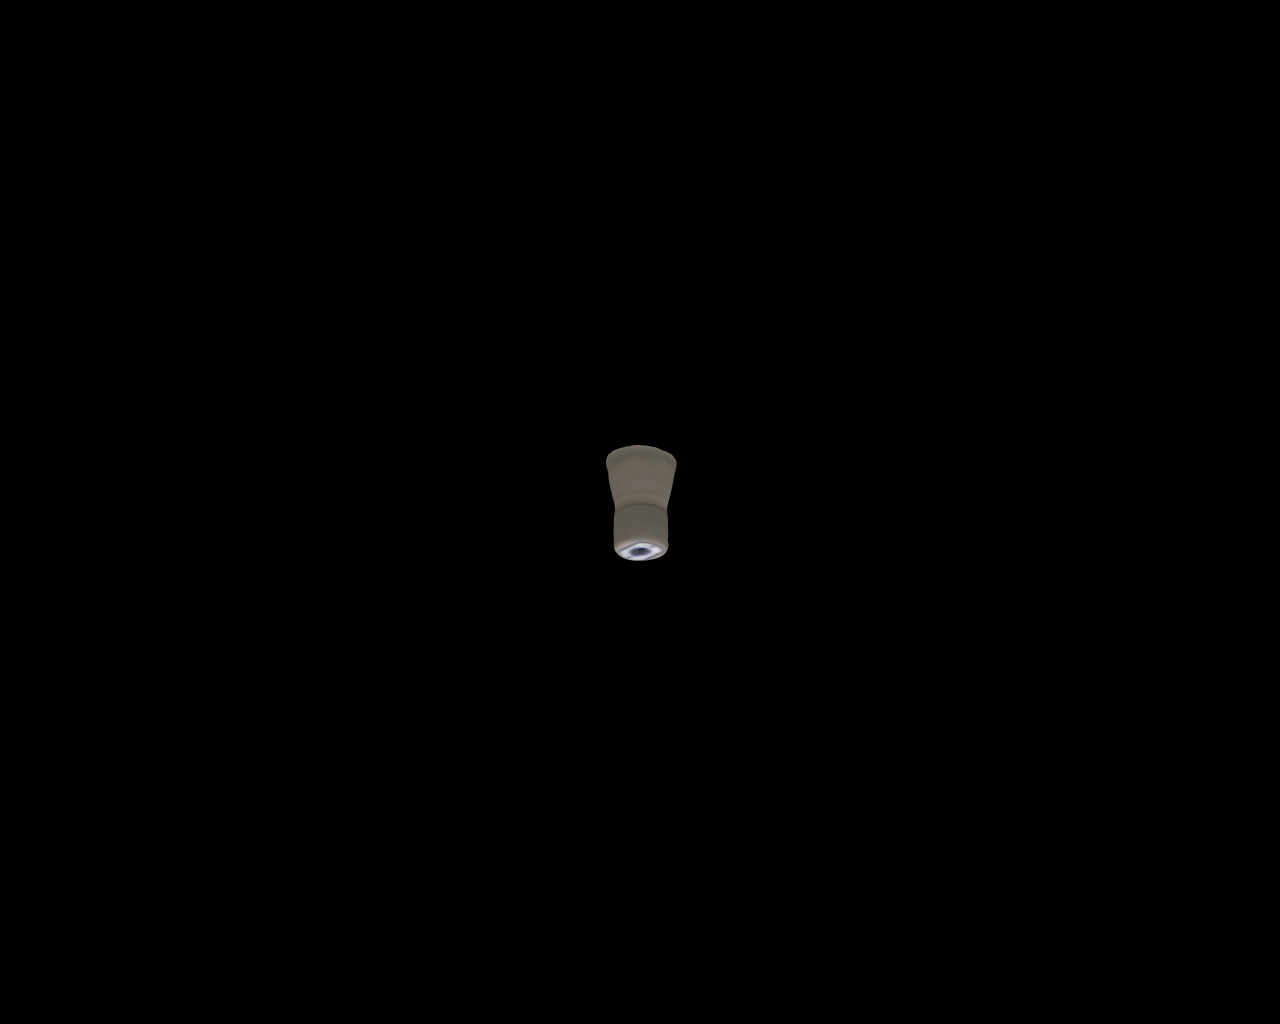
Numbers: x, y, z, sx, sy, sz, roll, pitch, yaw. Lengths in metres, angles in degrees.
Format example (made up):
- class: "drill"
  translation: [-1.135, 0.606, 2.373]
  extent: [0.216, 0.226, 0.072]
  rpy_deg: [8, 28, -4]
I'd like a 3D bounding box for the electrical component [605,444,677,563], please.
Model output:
- class: "electrical component"
  translation: [0.001, -0.003, 0.650]
  extent: [0.044, 0.065, 0.044]
  rpy_deg: [0, -26, 0]
